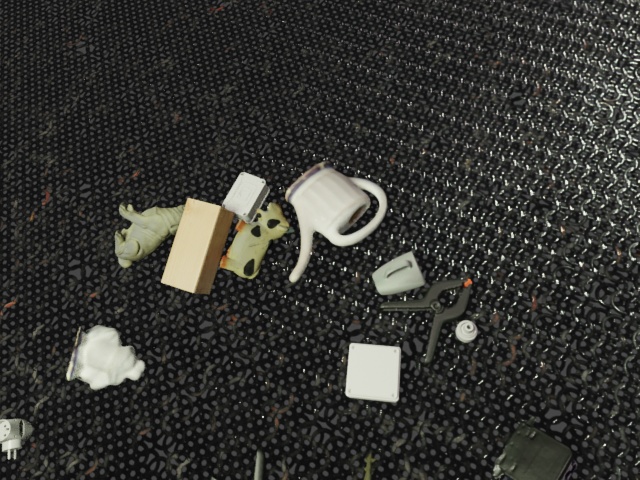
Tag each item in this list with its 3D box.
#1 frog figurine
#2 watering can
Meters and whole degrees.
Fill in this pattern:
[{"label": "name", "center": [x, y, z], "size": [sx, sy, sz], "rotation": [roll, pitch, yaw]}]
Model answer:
[{"label": "frog figurine", "center": [-0.481, 0.269, 1.174], "size": [0.159, 0.120, 0.140], "rotation": [15, 54, -24]}, {"label": "watering can", "center": [0.004, -0.062, 1.223], "size": [0.352, 0.101, 0.227], "rotation": [-36, 66, -29]}]
